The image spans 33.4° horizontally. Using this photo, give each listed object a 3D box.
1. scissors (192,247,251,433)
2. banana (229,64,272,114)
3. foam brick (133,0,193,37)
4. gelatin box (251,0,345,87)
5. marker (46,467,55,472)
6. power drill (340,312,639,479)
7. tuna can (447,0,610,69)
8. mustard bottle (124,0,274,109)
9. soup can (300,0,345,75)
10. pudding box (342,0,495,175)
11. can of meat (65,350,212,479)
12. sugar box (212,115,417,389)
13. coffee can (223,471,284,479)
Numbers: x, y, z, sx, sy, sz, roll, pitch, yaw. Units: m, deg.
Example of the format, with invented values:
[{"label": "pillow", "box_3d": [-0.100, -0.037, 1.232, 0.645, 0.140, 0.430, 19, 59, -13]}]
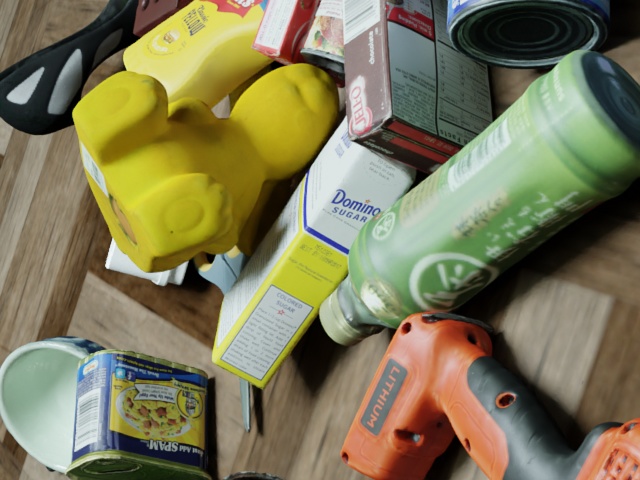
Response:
[{"label": "scissors", "box_3d": [-0.071, 0.048, 0.796, 0.096, 0.016, 0.201, -22, 58, 49]}, {"label": "banana", "box_3d": [-0.066, -0.129, 0.848, 0.070, 0.037, 0.198, -58, 38, 28]}, {"label": "foam brick", "box_3d": [-0.122, -0.206, 0.940, 0.078, 0.051, 0.053, -15, 64, 50]}, {"label": "gelatin box", "box_3d": [0.000, -0.159, 0.736, 0.030, 0.073, 0.089, 23, 94, 40]}, {"label": "marker", "box_3d": [-0.213, 0.155, 0.939, 0.121, 0.020, 0.020, -60, 37, 17]}, {"label": "power drill", "box_3d": [0.084, 0.135, 0.521, 0.188, 0.057, 0.184, 42, 111, 50]}, {"label": "tuna can", "box_3d": [0.110, -0.123, 0.565, 0.086, 0.086, 0.034, -15, 65, 50]}, {"label": "mustard bottle", "box_3d": [-0.052, -0.164, 0.787, 0.192, 0.058, 0.096, -35, 39, 6]}, {"label": "soup can", "box_3d": [0.036, -0.158, 0.695, 0.069, 0.068, 0.102, 23, 95, 54]}, {"label": "pudding box", "box_3d": [0.058, -0.097, 0.621, 0.039, 0.089, 0.113, -26, 55, 44]}, {"label": "can of meat", "box_3d": [-0.128, 0.131, 0.766, 0.058, 0.101, 0.084, -32, 50, 40]}, {"label": "sugar box", "box_3d": [-0.004, 0.001, 0.679, 0.176, 0.048, 0.093, -52, 15, 23]}, {"label": "coffee can", "box_3d": [-0.055, 0.222, 0.628, 0.140, 0.102, 0.103, -55, 39, 23]}]
